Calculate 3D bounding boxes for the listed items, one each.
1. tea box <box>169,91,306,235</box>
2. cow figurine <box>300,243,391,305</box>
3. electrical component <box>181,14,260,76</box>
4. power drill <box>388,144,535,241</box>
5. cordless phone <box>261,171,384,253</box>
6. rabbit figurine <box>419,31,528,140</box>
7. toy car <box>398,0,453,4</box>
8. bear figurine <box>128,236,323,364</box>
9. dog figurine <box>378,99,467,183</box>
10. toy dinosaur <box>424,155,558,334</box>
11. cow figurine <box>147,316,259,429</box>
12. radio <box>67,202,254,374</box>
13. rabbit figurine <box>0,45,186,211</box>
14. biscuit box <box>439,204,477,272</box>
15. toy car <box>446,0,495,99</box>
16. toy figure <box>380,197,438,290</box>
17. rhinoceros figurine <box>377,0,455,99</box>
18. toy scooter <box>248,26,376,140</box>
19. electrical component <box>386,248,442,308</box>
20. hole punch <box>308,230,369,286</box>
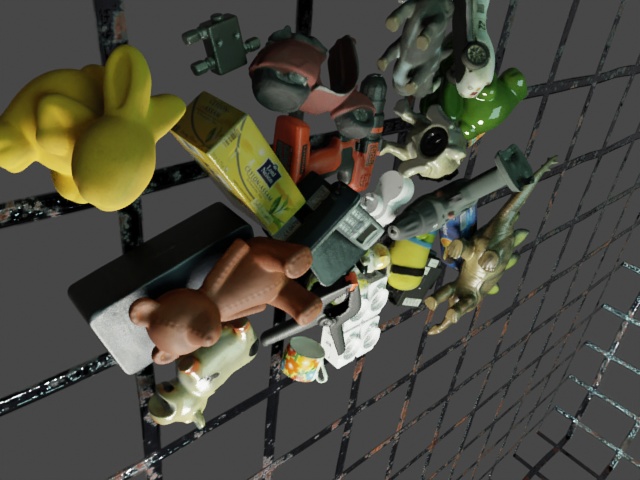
[{"bbox_3d":[-0.099,-0.092,0.668,0.068,0.098,0.169,-48,143,-9],"label":"tea box"},{"bbox_3d":[0.040,0.055,0.932,0.167,0.068,0.098,-42,136,7],"label":"cow figurine"},{"bbox_3d":[-0.111,-0.226,0.616,0.094,0.021,0.063,-33,136,-26],"label":"electrical component"},{"bbox_3d":[0.245,-0.073,0.912,0.232,0.086,0.207,-25,171,-47],"label":"power drill"},{"bbox_3d":[0.016,-0.004,0.783,0.146,0.089,0.184,-47,148,6],"label":"cordless phone"},{"bbox_3d":[0.241,-0.267,0.918,0.159,0.121,0.170,-46,123,-6],"label":"rabbit figurine"},{"bbox_3d":[0.177,-0.391,0.740,0.109,0.103,0.161,15,103,-50],"label":"toy car"},{"bbox_3d":[-0.111,0.077,0.640,0.196,0.132,0.120,-36,132,-34],"label":"bear figurine"},{"bbox_3d":[0.209,-0.140,0.911,0.190,0.172,0.121,21,112,-44],"label":"dog figurine"},{"bbox_3d":[0.357,0.029,1.148,0.198,0.105,0.470,-12,136,-49],"label":"toy dinosaur"},{"bbox_3d":[-0.176,0.199,0.817,0.195,0.086,0.127,-41,134,-20],"label":"cow figurine"},{"bbox_3d":[-0.190,0.062,0.706,0.229,0.073,0.130,-33,138,-25],"label":"radio"},{"bbox_3d":[-0.200,-0.091,0.500,0.162,0.173,0.121,-45,138,-7],"label":"rabbit figurine"},{"bbox_3d":[0.304,-0.018,1.186,0.059,0.063,0.202,-39,139,-20],"label":"biscuit box"},{"bbox_3d":[0.227,-0.316,0.813,0.056,0.073,0.201,2,81,-8],"label":"toy car"},{"bbox_3d":[0.180,0.011,1.047,0.082,0.089,0.180,14,103,-58],"label":"toy figure"},{"bbox_3d":[0.143,-0.275,0.783,0.112,0.073,0.190,-49,163,-17],"label":"rhinoceros figurine"},{"bbox_3d":[-0.002,-0.216,0.684,0.184,0.075,0.135,16,74,-30],"label":"toy scooter"},{"bbox_3d":[0.199,0.077,1.147,0.115,0.058,0.134,15,105,-53],"label":"electrical component"},{"bbox_3d":[-0.002,-0.003,0.864,0.142,0.092,0.115,-38,113,-18],"label":"hole punch"}]
